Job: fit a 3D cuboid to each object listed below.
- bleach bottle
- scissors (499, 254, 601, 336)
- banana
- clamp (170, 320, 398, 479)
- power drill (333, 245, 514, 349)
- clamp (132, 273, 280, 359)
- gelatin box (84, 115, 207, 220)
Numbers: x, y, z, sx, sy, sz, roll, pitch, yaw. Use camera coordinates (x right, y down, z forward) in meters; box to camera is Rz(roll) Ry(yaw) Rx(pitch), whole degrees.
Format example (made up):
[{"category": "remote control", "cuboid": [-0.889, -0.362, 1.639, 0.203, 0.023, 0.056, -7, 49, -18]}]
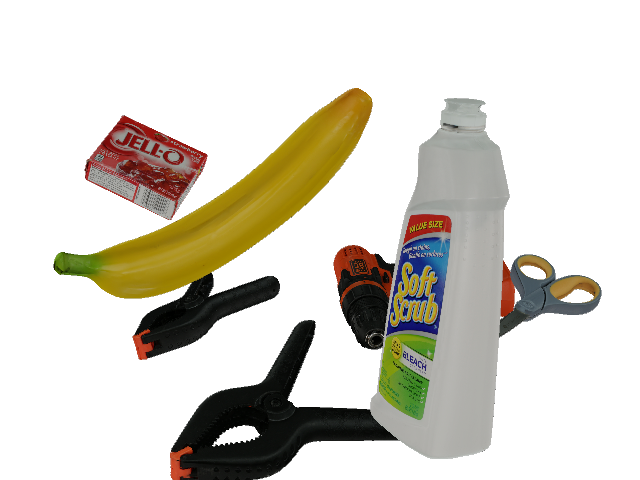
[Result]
[{"category": "bleach bottle", "cuboid": [0.089, 0.023, 0.768, 0.068, 0.251, 0.103, -5, 17, -26]}, {"category": "scissors", "cuboid": [0.179, 0.052, 0.978, 0.201, 0.016, 0.096, -10, 38, -38]}, {"category": "banana", "cuboid": [-0.051, -0.017, 0.610, 0.197, 0.037, 0.069, -31, -19, -3]}, {"category": "clamp", "cuboid": [-0.028, 0.151, 0.893, 0.209, 0.036, 0.165, -28, 44, -37]}, {"category": "power drill", "cuboid": [0.113, 0.055, 1.170, 0.187, 0.057, 0.184, -4, 29, -6]}, {"category": "clamp", "cuboid": [-0.125, 0.075, 1.144, 0.120, 0.039, 0.171, -6, 24, 36]}, {"category": "gelatin box", "cuboid": [-0.158, -0.068, 0.967, 0.089, 0.030, 0.073, 26, 44, 0]}]
